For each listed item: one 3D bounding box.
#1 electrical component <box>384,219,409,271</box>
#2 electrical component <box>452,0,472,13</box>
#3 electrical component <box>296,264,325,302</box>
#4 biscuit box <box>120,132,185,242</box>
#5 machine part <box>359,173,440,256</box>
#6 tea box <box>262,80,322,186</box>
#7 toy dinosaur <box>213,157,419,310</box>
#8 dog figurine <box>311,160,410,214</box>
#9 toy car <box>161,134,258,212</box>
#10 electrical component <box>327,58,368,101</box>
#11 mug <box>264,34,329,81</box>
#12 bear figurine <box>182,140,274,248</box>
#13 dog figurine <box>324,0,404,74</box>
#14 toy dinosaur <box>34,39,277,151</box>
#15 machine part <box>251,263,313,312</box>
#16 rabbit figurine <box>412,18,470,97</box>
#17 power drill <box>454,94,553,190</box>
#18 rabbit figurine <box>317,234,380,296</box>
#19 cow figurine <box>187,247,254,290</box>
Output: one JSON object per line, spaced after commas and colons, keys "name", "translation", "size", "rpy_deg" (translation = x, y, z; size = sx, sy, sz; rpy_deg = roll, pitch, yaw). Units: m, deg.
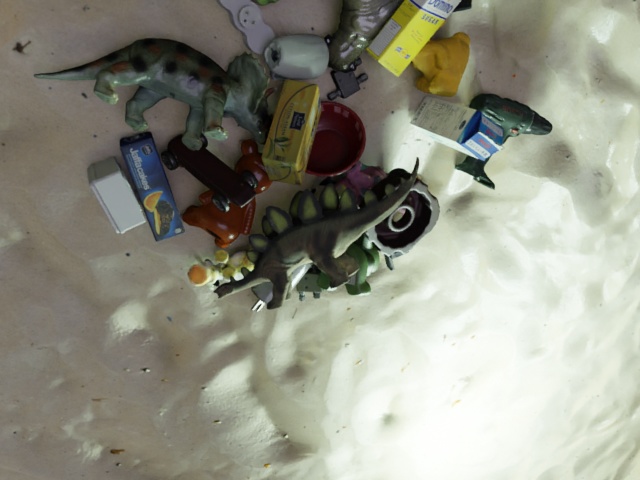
{"name": "electrical component", "translation": [0.172, 0.012, 1.268], "size": [0.048, 0.075, 0.119], "rpy_deg": [-24, 117, -10]}
{"name": "electrical component", "translation": [0.268, -0.524, 1.064], "size": [0.115, 0.058, 0.134], "rpy_deg": [-16, 119, -13]}
{"name": "electrical component", "translation": [-0.016, 0.091, 1.247], "size": [0.078, 0.045, 0.102], "rpy_deg": [-4, 116, 11]}
{"name": "biscuit box", "translation": [-0.317, -0.100, 1.018], "size": [0.063, 0.059, 0.202], "rpy_deg": [-20, 120, -13]}
{"name": "machine part", "translation": [0.163, -0.054, 1.129], "size": [0.179, 0.056, 0.179], "rpy_deg": [-13, 124, -20]}
{"name": "tea box", "translation": [-0.050, -0.199, 1.006], "size": [0.068, 0.098, 0.169], "rpy_deg": [13, 71, 9]}
{"name": "toy dinosaur", "translation": [-0.002, -0.003, 1.046], "size": [0.472, 0.105, 0.198], "rpy_deg": [-24, 97, 5]}
{"name": "dog figurine", "translation": [0.106, -0.092, 1.174], "size": [0.219, 0.109, 0.191], "rpy_deg": [28, 100, -33]}
{"name": "toy car", "translation": [-0.203, -0.125, 0.993], "size": [0.089, 0.202, 0.053], "rpy_deg": [-44, 163, -28]}
{"name": "electrical component", "translation": [0.051, -0.324, 1.088], "size": [0.094, 0.021, 0.063], "rpy_deg": [-33, 122, -4]}
{"name": "mug", "translation": [-0.056, -0.333, 0.992], "size": [0.107, 0.110, 0.080], "rpy_deg": [-15, 84, -46]}
{"name": "bear figurine", "translation": [-0.168, -0.092, 1.067], "size": [0.120, 0.132, 0.196], "rpy_deg": [35, 73, -20]}
{"name": "dog figurine", "translation": [0.060, -0.423, 0.986], "size": [0.190, 0.121, 0.172], "rpy_deg": [-44, 123, 2]}
{"name": "toy dinosaur", "translation": [-0.250, -0.277, 0.930], "size": [0.405, 0.131, 0.192], "rpy_deg": [21, 67, -18]}
{"name": "machine part", "translation": [-0.073, 0.064, 1.188], "size": [0.079, 0.079, 0.243], "rpy_deg": [35, 98, -32]}
{"name": "rabbit figurine", "translation": [0.208, -0.380, 1.076], "size": [0.173, 0.122, 0.162], "rpy_deg": [16, 117, -7]}
{"name": "power drill", "translation": [0.423, -0.224, 1.258], "size": [0.232, 0.086, 0.207], "rpy_deg": [21, 108, -28]}
{"name": "rabbit figurine", "translation": [0.076, 0.037, 1.221], "size": [0.170, 0.121, 0.159], "rpy_deg": [-13, 102, -60]}
{"name": "cow figurine", "translation": [-0.195, 0.060, 1.138], "size": [0.167, 0.098, 0.068], "rpy_deg": [-13, 78, -14]}
